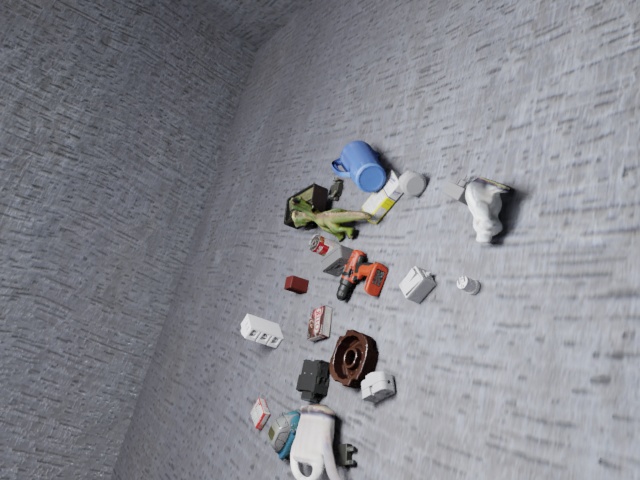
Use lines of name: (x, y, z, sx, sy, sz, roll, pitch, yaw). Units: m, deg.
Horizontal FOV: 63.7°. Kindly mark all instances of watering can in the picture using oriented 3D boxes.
watering can: (-0.002, 0.597, 1.504, 0.343, 0.103, 0.228, -32, 42, 59)

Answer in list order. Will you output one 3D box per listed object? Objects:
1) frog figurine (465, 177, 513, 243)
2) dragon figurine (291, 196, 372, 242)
frog figurine: (0.421, -0.077, 1.329, 0.138, 0.123, 0.158, -44, -24, -77)
dragon figurine: (0.006, -0.094, 1.869, 0.406, 0.242, 0.124, 153, 134, -67)
